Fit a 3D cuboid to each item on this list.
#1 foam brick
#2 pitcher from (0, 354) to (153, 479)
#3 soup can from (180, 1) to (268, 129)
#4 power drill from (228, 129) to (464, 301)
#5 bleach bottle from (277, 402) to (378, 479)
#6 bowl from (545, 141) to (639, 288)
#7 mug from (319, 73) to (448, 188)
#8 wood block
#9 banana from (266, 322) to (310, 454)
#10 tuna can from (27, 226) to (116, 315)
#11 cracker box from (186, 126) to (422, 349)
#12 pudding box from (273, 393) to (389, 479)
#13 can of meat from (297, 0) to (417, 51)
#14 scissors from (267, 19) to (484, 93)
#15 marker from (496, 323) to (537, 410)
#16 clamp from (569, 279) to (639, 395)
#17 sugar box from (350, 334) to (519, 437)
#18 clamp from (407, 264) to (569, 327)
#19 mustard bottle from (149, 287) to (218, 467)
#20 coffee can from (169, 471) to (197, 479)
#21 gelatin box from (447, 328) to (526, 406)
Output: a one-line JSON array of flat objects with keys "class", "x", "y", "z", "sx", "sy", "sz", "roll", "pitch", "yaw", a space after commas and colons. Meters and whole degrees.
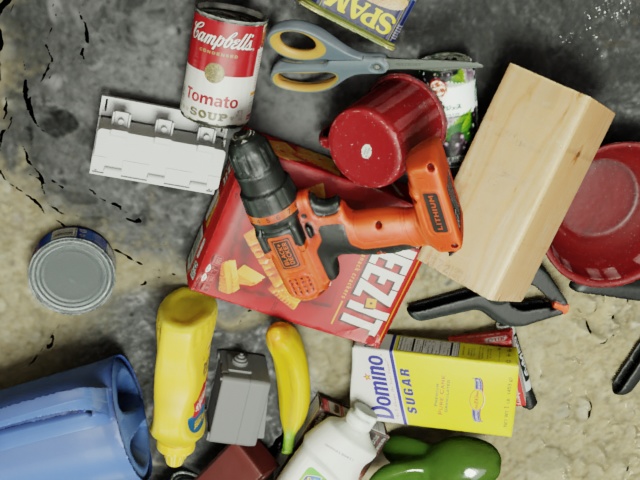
[{"class": "foam brick", "x": -0.093, "y": 0.258, "z": 1.174, "sx": 0.051, "sy": 0.053, "sz": 0.078, "roll": 47, "pitch": 105, "yaw": 15}, {"class": "pitcher", "x": -0.303, "y": 0.204, "z": 1.085, "sx": 0.243, "sy": 0.145, "sz": 0.149, "roll": -14, "pitch": 113, "yaw": 2}, {"class": "soup can", "x": -0.090, "y": -0.162, "z": 0.986, "sx": 0.068, "sy": 0.068, "sz": 0.102, "roll": 8, "pitch": 114, "yaw": -11}, {"class": "power drill", "x": 0.025, "y": -0.036, "z": 0.959, "sx": 0.188, "sy": 0.057, "sz": 0.184, "roll": -11, "pitch": 126, "yaw": 18}, {"class": "bleach bottle", "x": -0.006, "y": 0.290, "z": 1.156, "sx": 0.102, "sy": 0.068, "sz": 0.251, "roll": 29, "pitch": 102, "yaw": -9}, {"class": "bowl", "x": 0.297, "y": -0.034, "z": 1.105, "sx": 0.162, "sy": 0.055, "sz": 0.162, "roll": -3, "pitch": 115, "yaw": -7}, {"class": "mug", "x": 0.051, "y": -0.101, "z": 1.013, "sx": 0.117, "sy": 0.081, "sz": 0.093, "roll": 7, "pitch": 120, "yaw": 34}, {"class": "wood block", "x": 0.189, "y": -0.052, "z": 1.028, "sx": 0.090, "sy": 0.090, "sz": 0.206, "roll": 8, "pitch": 110, "yaw": -59}, {"class": "banana", "x": -0.031, "y": 0.141, "z": 1.121, "sx": 0.037, "sy": 0.069, "sz": 0.198, "roll": -4, "pitch": 132, "yaw": 3}, {"class": "tuna can", "x": -0.248, "y": 0.030, "z": 1.069, "sx": 0.086, "sy": 0.034, "sz": 0.086, "roll": -3, "pitch": 115, "yaw": -7}, {"class": "cracker box", "x": -0.007, "y": 0.001, "z": 1.069, "sx": 0.213, "sy": 0.072, "sz": 0.164, "roll": 19, "pitch": 110, "yaw": -17}, {"class": "pudding box", "x": 0.010, "y": 0.237, "z": 1.197, "sx": 0.090, "sy": 0.039, "sz": 0.114, "roll": 24, "pitch": 108, "yaw": -17}, {"class": "can of meat", "x": 0.042, "y": -0.235, "z": 0.978, "sx": 0.102, "sy": 0.057, "sz": 0.084, "roll": 24, "pitch": 106, "yaw": -18}, {"class": "scissors", "x": 0.039, "y": -0.173, "z": 0.970, "sx": 0.202, "sy": 0.016, "sz": 0.096, "roll": -6, "pitch": 144, "yaw": 26}, {"class": "marker", "x": 0.221, "y": 0.141, "z": 1.194, "sx": 0.020, "sy": 0.020, "sz": 0.121, "roll": -20, "pitch": 116, "yaw": 1}, {"class": "clamp", "x": 0.390, "y": 0.077, "z": 1.179, "sx": 0.210, "sy": 0.036, "sz": 0.164, "roll": -20, "pitch": 116, "yaw": 0}, {"class": "sugar box", "x": 0.121, "y": 0.154, "z": 1.145, "sx": 0.176, "sy": 0.048, "sz": 0.093, "roll": 4, "pitch": 114, "yaw": 8}, {"class": "clamp", "x": 0.185, "y": 0.039, "z": 1.133, "sx": 0.171, "sy": 0.039, "sz": 0.120, "roll": 6, "pitch": 117, "yaw": -10}, {"class": "mustard bottle", "x": -0.144, "y": 0.152, "z": 1.104, "sx": 0.058, "sy": 0.096, "sz": 0.192, "roll": 9, "pitch": 114, "yaw": 1}, {"class": "coffee can", "x": -0.172, "y": 0.341, "z": 1.183, "sx": 0.102, "sy": 0.103, "sz": 0.140, "roll": 39, "pitch": 103, "yaw": -22}, {"class": "gelatin box", "x": 0.183, "y": 0.144, "z": 1.172, "sx": 0.073, "sy": 0.030, "sz": 0.089, "roll": -8, "pitch": 118, "yaw": 16}]
